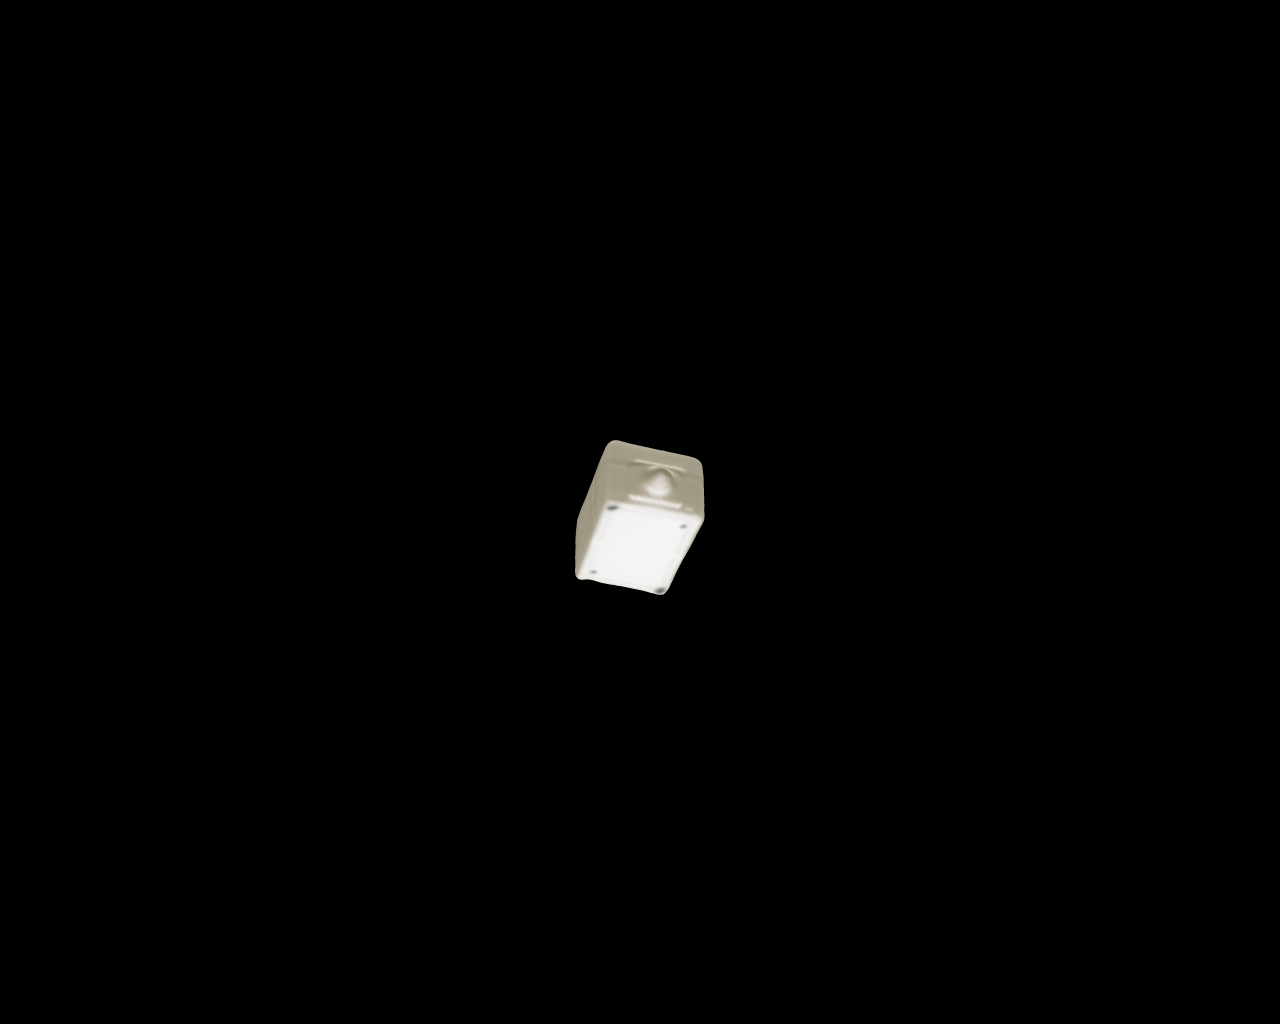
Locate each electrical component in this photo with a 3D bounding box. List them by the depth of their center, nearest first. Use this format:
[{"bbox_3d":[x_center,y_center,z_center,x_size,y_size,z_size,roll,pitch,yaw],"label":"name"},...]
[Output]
[{"bbox_3d":[0.001,-0.003,0.650,0.062,0.061,0.096,11,-43,-12],"label":"electrical component"}]
